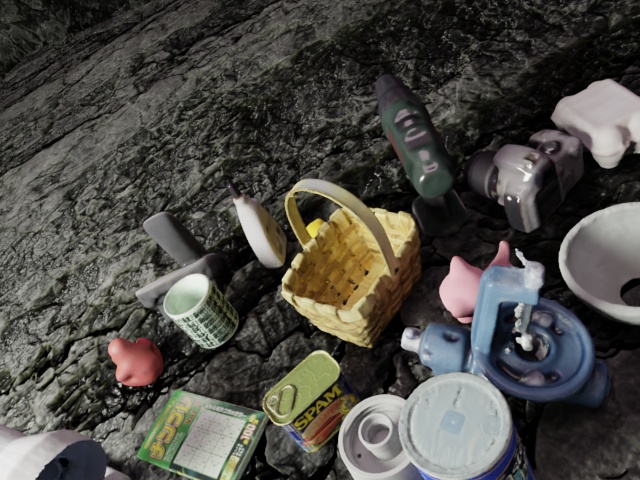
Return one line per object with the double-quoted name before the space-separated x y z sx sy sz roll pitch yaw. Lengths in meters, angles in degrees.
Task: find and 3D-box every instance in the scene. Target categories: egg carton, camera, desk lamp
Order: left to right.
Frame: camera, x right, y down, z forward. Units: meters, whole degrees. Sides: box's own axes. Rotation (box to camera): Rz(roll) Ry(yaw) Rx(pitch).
"desk lamp" -0.335 0.299 0.705 0.202 0.214 0.118 3 50 34
"camera" 0.287 -0.104 0.834 0.143 0.101 0.136 -44 41 -16
"egg carton" 0.423 -0.175 0.850 0.107 0.070 0.150 -27 40 4

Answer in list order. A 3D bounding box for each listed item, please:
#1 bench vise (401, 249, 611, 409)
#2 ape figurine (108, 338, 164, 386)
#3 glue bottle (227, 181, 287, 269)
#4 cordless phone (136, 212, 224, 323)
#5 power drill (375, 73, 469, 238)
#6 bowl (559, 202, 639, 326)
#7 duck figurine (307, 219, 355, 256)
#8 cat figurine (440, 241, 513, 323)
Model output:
"bench vise" 0.176 0.106 0.588 0.207 0.220 0.121 -15 42 18
"ape figurine" -0.294 0.184 0.896 0.075 0.092 0.078 19 60 43
"glue bottle" -0.107 -0.032 0.944 0.037 0.174 0.078 -15 42 18
"cordless phone" -0.257 0.037 0.954 0.147 0.186 0.094 -29 40 2
"power drill" 0.149 -0.114 0.845 0.075 0.209 0.229 -25 40 7
"bowl" 0.366 0.038 0.656 0.167 0.075 0.167 -17 41 16
"duck figurine" 0.008 0.003 0.905 0.077 0.086 0.105 0 48 32
"cat figurine" 0.198 0.056 0.708 0.128 0.118 0.067 -43 41 -15
